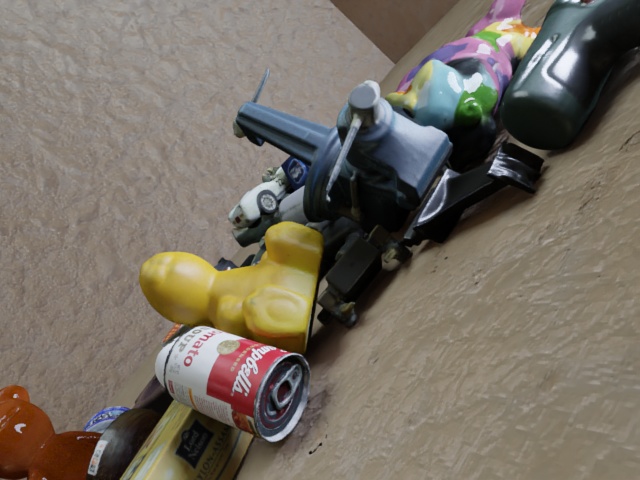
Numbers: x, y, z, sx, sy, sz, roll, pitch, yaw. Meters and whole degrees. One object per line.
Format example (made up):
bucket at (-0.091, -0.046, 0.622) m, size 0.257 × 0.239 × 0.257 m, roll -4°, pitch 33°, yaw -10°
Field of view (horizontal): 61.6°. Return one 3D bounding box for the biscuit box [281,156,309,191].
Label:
biscuit box at (0.029, -0.135, 0.935) m, size 0.202 × 0.063 × 0.059 m, roll -19°, pitch -14°, yaw -44°

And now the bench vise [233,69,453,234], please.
bench vise at (0.003, -0.088, 0.537) m, size 0.129 × 0.241 × 0.223 m, roll -61°, pitch -20°, yaw -5°

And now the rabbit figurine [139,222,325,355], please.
rabbit figurine at (-0.088, 0.053, 0.535) m, size 0.162 × 0.173 × 0.122 m, roll 103°, pitch 175°, yaw -61°

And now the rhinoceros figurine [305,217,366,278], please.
rhinoceros figurine at (-0.002, -0.002, 0.745) m, size 0.112 × 0.073 × 0.190 m, roll -56°, pitch 11°, yaw -32°

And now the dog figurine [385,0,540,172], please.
dog figurine at (0.173, -0.181, 0.570) m, size 0.219 × 0.108 × 0.191 m, roll -45°, pitch 8°, yaw 3°

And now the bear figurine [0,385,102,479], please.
bear figurine at (-0.305, 0.262, 0.603) m, size 0.120 × 0.196 × 0.131 m, roll -71°, pitch 4°, yaw -61°

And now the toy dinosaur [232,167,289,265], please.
toy dinosaur at (-0.055, -0.031, 1.010) m, size 0.192 × 0.131 × 0.405 m, roll -35°, pitch 22°, yaw 6°

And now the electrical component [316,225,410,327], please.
electrical component at (0.037, 0.037, 0.502) m, size 0.102 × 0.045 × 0.078 m, roll -48°, pitch -20°, yaw -14°

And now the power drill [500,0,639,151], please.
power drill at (0.227, -0.176, 0.368) m, size 0.232 × 0.086 × 0.207 m, roll -53°, pitch 14°, yaw -16°

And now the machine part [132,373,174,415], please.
machine part at (-0.136, 0.156, 0.684) m, size 0.201 × 0.087 × 0.201 m, roll -40°, pitch 14°, yaw 44°

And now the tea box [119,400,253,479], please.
tea box at (-0.124, 0.203, 0.476) m, size 0.098 × 0.068 × 0.170 m, roll -40°, pitch 11°, yaw 35°

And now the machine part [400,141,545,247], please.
machine part at (0.118, -0.037, 0.437) m, size 0.084 × 0.039 × 0.139 m, roll -47°, pitch 6°, yaw -24°

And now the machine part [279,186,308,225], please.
machine part at (0.018, -0.066, 0.828) m, size 0.243 × 0.079 × 0.079 m, roll -30°, pitch 18°, yaw 37°

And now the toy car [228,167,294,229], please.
toy car at (-0.077, -0.087, 0.928) m, size 0.202 × 0.056 × 0.073 m, roll -46°, pitch 8°, yaw -38°

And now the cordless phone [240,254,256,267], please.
cordless phone at (-0.202, 0.087, 1.079) m, size 0.184 × 0.146 × 0.089 m, roll -53°, pitch 18°, yaw -11°

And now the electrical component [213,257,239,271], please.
electrical component at (-0.153, 0.101, 0.899) m, size 0.058 × 0.115 × 0.134 m, roll -50°, pitch 8°, yaw 24°
